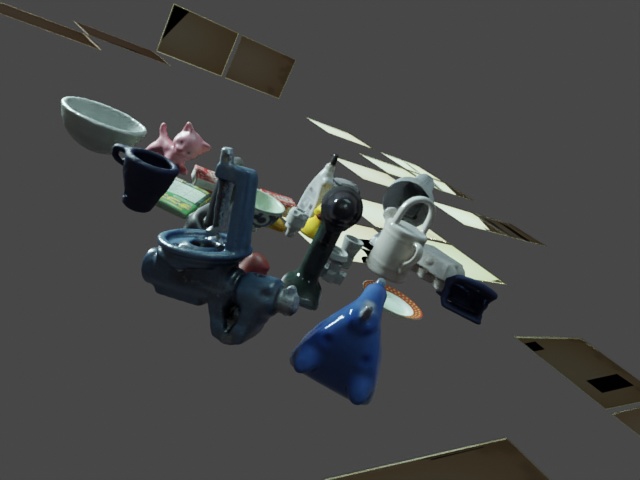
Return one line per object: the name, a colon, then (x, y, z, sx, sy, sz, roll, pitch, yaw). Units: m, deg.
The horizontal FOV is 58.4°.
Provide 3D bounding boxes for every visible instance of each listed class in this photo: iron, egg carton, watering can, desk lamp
iron: (0.054, 0.115, 0.790, 0.118, 0.141, 0.259, 28, 17, 6)
egg carton: (0.277, 0.064, 1.392, 0.150, 0.069, 0.108, 37, 20, 31)
watering can: (0.182, -0.014, 1.267, 0.101, 0.194, 0.172, 7, 26, -48)
desk lamp: (0.211, -0.065, 1.425, 0.117, 0.213, 0.204, 30, 17, 11)

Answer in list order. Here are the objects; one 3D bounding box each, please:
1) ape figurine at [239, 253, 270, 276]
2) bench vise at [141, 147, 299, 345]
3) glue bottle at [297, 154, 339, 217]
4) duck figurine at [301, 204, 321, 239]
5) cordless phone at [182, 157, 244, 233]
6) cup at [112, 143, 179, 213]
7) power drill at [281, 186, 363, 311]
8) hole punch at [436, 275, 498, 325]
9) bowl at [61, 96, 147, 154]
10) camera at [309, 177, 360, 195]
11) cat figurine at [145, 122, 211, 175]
ape figurine: (-0.101, 0.061, 0.803, 0.076, 0.092, 0.078, 26, 17, -2)
bench vise: (-0.106, 0.007, 0.735, 0.207, 0.219, 0.121, 25, 17, -4)
glue bottle: (0.003, -0.127, 1.370, 0.037, 0.173, 0.078, 14, 21, -36)
duck figurine: (0.011, -0.049, 1.300, 0.077, 0.086, 0.105, 35, 19, 26)
cordless phone: (-0.144, -0.045, 0.888, 0.094, 0.185, 0.147, 26, 17, -3)
cup: (-0.308, -0.102, 0.967, 0.117, 0.095, 0.092, 27, 17, 1)
power drill: (0.009, 0.003, 0.934, 0.075, 0.208, 0.229, 26, 17, -2)
hole punch: (0.325, 0.118, 1.270, 0.108, 0.091, 0.101, 27, 17, 0)
bowl: (-0.441, -0.219, 1.148, 0.167, 0.074, 0.167, 24, 17, -8)
camera: (0.026, -0.124, 1.520, 0.137, 0.101, 0.142, 12, 22, -40)
cat figurine: (-0.304, -0.206, 1.238, 0.127, 0.117, 0.067, 32, 18, 18)
